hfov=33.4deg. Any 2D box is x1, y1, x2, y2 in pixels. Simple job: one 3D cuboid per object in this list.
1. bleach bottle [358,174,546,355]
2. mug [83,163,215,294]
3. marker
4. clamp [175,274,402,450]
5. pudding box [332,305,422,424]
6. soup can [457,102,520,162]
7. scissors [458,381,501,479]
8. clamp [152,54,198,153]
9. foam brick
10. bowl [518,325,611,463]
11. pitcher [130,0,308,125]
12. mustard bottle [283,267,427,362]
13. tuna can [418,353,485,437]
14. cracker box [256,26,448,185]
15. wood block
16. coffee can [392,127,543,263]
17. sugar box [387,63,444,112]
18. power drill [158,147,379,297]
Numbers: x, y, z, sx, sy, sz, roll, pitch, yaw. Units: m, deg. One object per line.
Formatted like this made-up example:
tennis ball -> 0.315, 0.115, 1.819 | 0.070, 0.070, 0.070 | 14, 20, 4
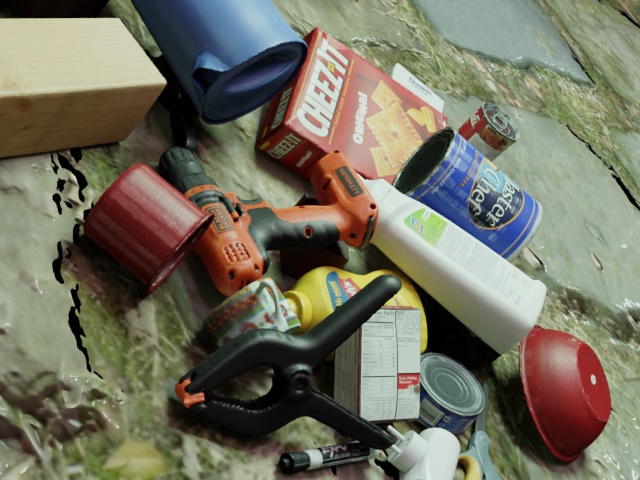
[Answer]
bleach bottle -> 0.123, 0.010, 1.143 | 0.251, 0.068, 0.102 | 39, 32, -1
mug -> -0.152, -0.014, 0.951 | 0.081, 0.093, 0.117 | 40, 6, 1
marker -> 0.008, 0.192, 0.950 | 0.120, 0.020, 0.020 | 2, 51, -47
clamp -> -0.019, 0.127, 0.919 | 0.209, 0.164, 0.036 | -13, 18, -21
pudding box -> 0.055, 0.118, 1.018 | 0.089, 0.039, 0.113 | 6, 82, -44
soup can -> 0.216, -0.131, 1.473 | 0.068, 0.102, 0.068 | 29, 36, -23
scissors -> 0.177, 0.226, 1.103 | 0.096, 0.016, 0.201 | 45, 32, 2
clamp -> -0.166, -0.163, 1.141 | 0.120, 0.039, 0.171 | 42, 28, -16
foam brick -> -0.007, 0.001, 1.119 | 0.053, 0.051, 0.078 | 25, 37, -27
bowl -> 0.285, 0.167, 1.207 | 0.162, 0.055, 0.162 | 36, 43, -44
pitcher -> -0.125, -0.253, 1.132 | 0.243, 0.145, 0.149 | 56, -11, 12
mustard bottle -> 0.023, 0.074, 1.063 | 0.191, 0.058, 0.096 | 6, 62, -44
tuna can -> 0.126, 0.158, 1.095 | 0.086, 0.034, 0.086 | 23, 33, -16
cracker box -> 0.046, -0.129, 1.271 | 0.213, 0.072, 0.164 | 31, 52, -22
wood block -> -0.253, -0.139, 0.968 | 0.091, 0.090, 0.205 | 53, 34, 13
coffee can -> 0.166, -0.045, 1.204 | 0.140, 0.103, 0.102 | 39, 32, -16
sugar box -> 0.116, -0.168, 1.459 | 0.093, 0.048, 0.176 | 38, 29, -11
power drill -> -0.051, -0.035, 1.054 | 0.187, 0.057, 0.184 | -14, 55, -24
